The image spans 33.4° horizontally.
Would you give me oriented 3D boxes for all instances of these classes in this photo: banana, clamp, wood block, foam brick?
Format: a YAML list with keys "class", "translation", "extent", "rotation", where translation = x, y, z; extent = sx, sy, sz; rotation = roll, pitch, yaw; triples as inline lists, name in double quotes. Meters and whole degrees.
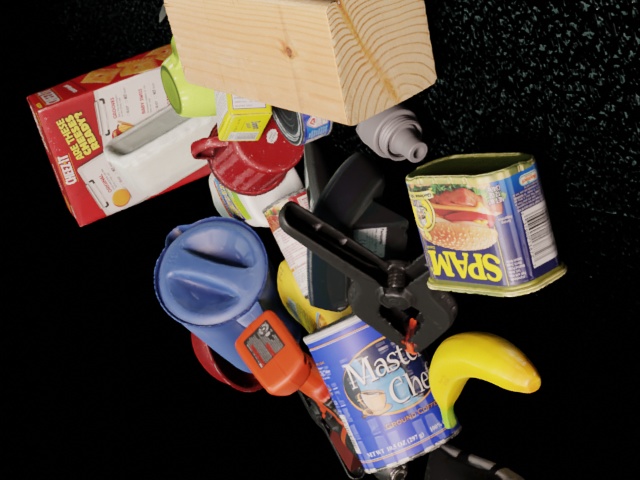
- class: "banana"
  translation: [0.129, 0.108, 0.886]
  extent: [0.069, 0.037, 0.198]
  rotation: [56, 161, 9]
- class: "clamp"
  translation: [0.011, 0.231, 1.381]
  extent: [0.172, 0.039, 0.120]
  rotation: [-136, 33, -61]
- class: "wood block"
  translation: [-0.022, -0.159, 0.811]
  extent: [0.206, 0.090, 0.091]
  rotation: [22, 134, 47]
- class: "foam brick"
  translation: [0.047, 0.225, 1.247]
  extent: [0.051, 0.053, 0.078]
  rotation: [57, 162, 27]
- class: "clamp"
  translation: [0.054, 0.032, 0.884]
  extent: [0.210, 0.165, 0.036]
  rotation: [81, -159, -57]

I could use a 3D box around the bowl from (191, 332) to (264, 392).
- class: "bowl"
  translation: [-0.126, 0.132, 1.458]
  extent: [0.055, 0.161, 0.162]
  rotation: [-16, 99, 32]

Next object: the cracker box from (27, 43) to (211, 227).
- class: "cracker box"
  translation: [-0.233, -0.136, 1.330]
  extent: [0.072, 0.213, 0.164]
  rotation: [41, 150, 54]

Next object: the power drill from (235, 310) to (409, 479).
- class: "power drill"
  translation: [0.003, 0.165, 1.119]
  extent: [0.187, 0.057, 0.185]
  rotation: [45, 179, -40]

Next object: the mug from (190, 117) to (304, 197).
- class: "mug"
  translation: [-0.074, -0.098, 1.089]
  extent: [0.082, 0.117, 0.093]
  rotation: [152, 114, -68]

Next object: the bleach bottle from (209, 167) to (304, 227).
- class: "bleach bottle"
  translation: [-0.085, -0.054, 1.261]
  extent: [0.102, 0.068, 0.251]
  rotation: [63, 165, -1]

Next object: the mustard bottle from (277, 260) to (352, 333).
- class: "mustard bottle"
  translation: [0.022, 0.096, 1.142]
  extent: [0.192, 0.058, 0.096]
  rotation: [47, 159, 47]

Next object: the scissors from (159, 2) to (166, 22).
- class: "scissors"
  translation: [-0.186, -0.316, 1.291]
  extent: [0.202, 0.016, 0.096]
  rotation: [19, 129, 67]

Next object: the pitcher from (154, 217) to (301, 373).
- class: "pitcher"
  translation: [-0.093, 0.086, 1.286]
  extent: [0.242, 0.145, 0.149]
  rotation: [61, -152, -63]

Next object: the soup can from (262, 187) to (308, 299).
- class: "soup can"
  translation: [-0.007, 0.001, 1.092]
  extent: [0.102, 0.068, 0.069]
  rotation: [64, 163, 5]

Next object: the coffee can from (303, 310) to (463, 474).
- class: "coffee can"
  translation: [0.059, 0.134, 1.011]
  extent: [0.140, 0.102, 0.103]
  rotation: [65, 163, 3]

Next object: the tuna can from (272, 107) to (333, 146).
- class: "tuna can"
  translation: [-0.022, -0.134, 1.017]
  extent: [0.086, 0.033, 0.086]
  rotation: [55, 160, 32]

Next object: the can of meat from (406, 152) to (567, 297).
- class: "can of meat"
  translation: [0.110, -0.012, 0.727]
  extent: [0.102, 0.057, 0.084]
  rotation: [4, 114, 54]

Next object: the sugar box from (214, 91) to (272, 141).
- class: "sugar box"
  translation: [-0.079, -0.189, 1.010]
  extent: [0.093, 0.048, 0.176]
  rotation: [141, 126, -74]
